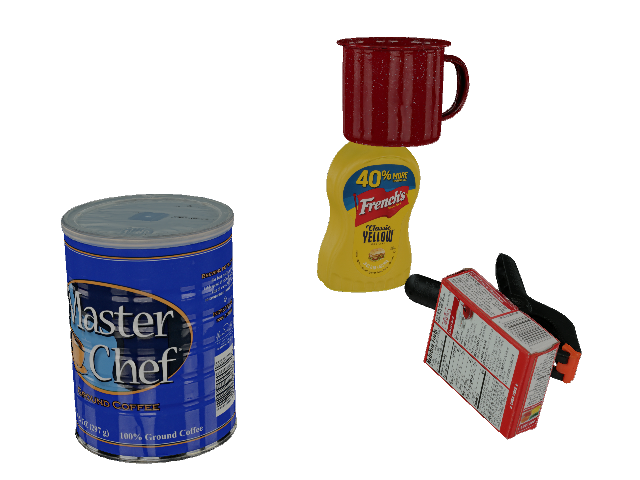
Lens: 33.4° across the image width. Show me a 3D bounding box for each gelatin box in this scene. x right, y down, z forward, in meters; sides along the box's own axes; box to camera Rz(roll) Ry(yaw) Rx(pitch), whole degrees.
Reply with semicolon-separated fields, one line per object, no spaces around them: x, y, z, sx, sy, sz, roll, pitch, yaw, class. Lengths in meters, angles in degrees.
0.109;0.072;0.693;0.030;0.073;0.089;-16;40;-30;gelatin box

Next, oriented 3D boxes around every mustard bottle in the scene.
0.052;-0.045;1.076;0.096;0.192;0.058;-2;21;-20;mustard bottle

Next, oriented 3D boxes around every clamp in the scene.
0.170;0.062;0.938;0.120;0.039;0.172;-24;43;-32;clamp

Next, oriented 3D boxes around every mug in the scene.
0.070;-0.124;0.881;0.117;0.081;0.093;-7;17;-25;mug

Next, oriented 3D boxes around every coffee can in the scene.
-0.103;0.051;0.659;0.103;0.140;0.103;0;16;0;coffee can
